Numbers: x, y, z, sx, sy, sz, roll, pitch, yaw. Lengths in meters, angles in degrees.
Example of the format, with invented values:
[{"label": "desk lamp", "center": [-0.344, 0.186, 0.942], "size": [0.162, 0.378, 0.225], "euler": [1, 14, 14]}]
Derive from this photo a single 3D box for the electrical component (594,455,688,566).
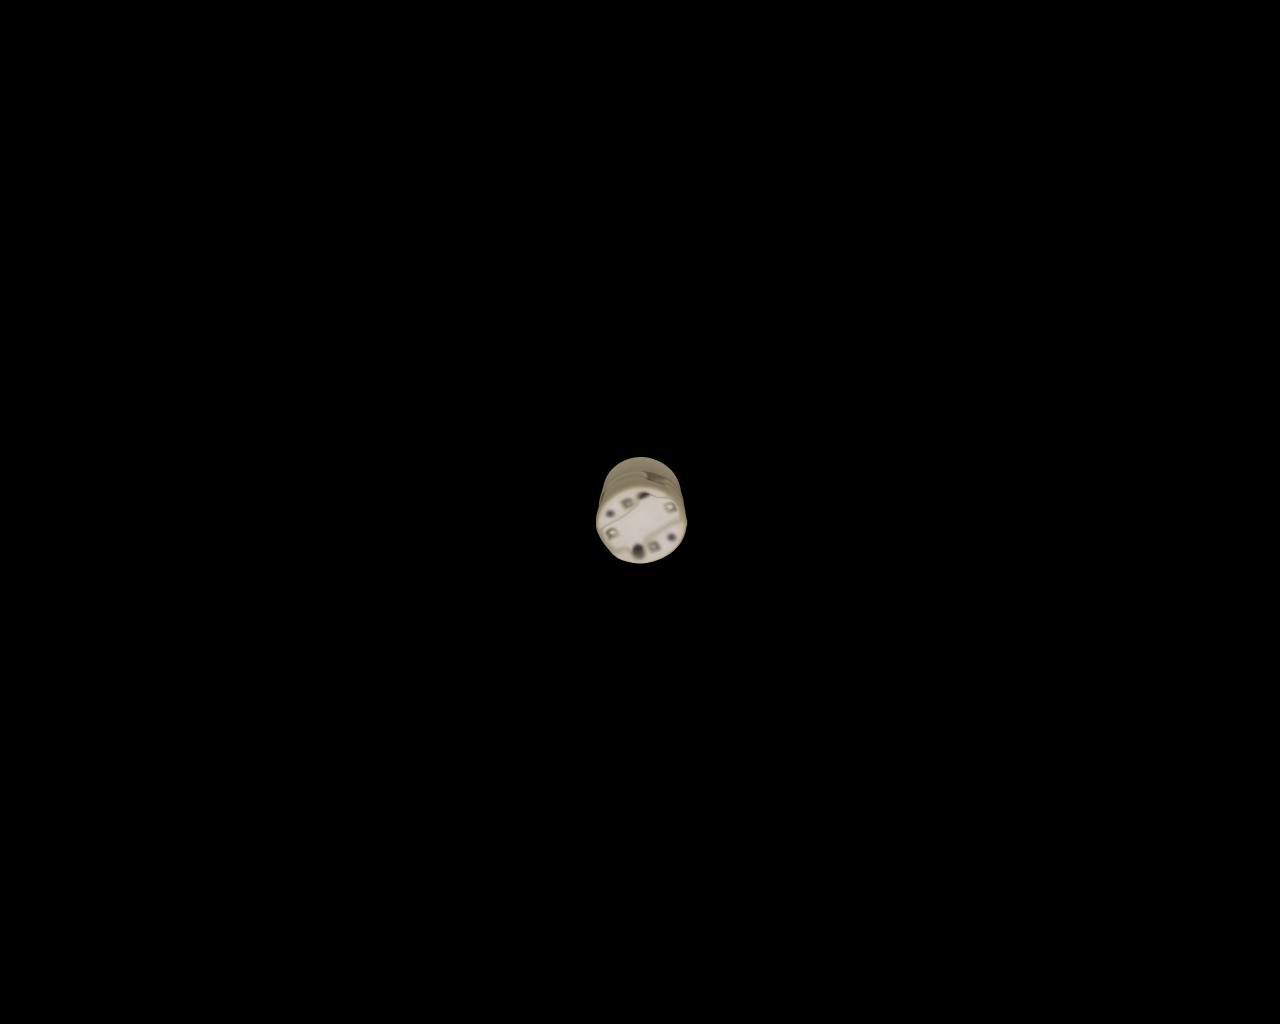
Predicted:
[{"label": "electrical component", "center": [0.001, -0.003, 0.650], "size": [0.055, 0.055, 0.047], "euler": [0, 28, 0]}]
